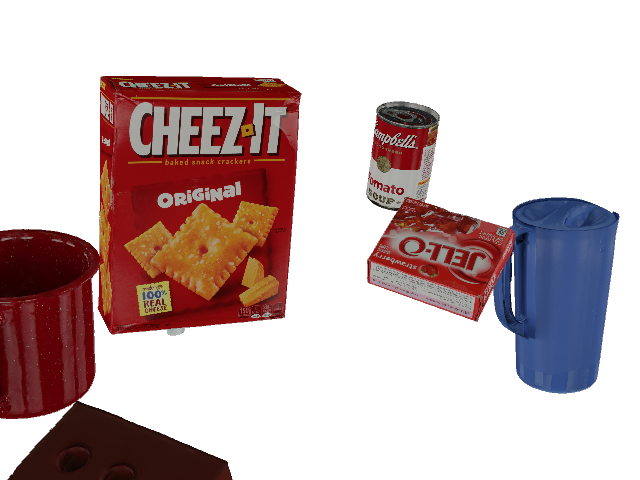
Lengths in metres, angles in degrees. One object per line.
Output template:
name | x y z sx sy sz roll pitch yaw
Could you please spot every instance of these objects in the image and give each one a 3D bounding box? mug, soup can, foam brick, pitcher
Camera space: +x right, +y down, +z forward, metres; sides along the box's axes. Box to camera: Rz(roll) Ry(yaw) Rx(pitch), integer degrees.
mug | -0.174 0.054 0.606 0.093 0.081 0.117 4 25 4
soup can | 0.088 -0.091 1.158 0.068 0.102 0.068 5 29 -3
foam brick | -0.079 0.111 0.433 0.078 0.051 0.052 16 43 22
pitcher | 0.305 0.074 1.395 0.149 0.243 0.144 4 20 15

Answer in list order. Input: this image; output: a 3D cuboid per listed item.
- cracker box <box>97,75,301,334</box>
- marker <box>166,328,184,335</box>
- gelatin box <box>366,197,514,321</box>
cracker box | -0.107 -0.032 0.932 0.164 0.214 0.072 -3 20 -22
marker | -0.163 0.041 1.118 0.020 0.121 0.020 -9 18 3
gelatin box | 0.089 0.012 0.784 0.089 0.030 0.073 19 50 18
